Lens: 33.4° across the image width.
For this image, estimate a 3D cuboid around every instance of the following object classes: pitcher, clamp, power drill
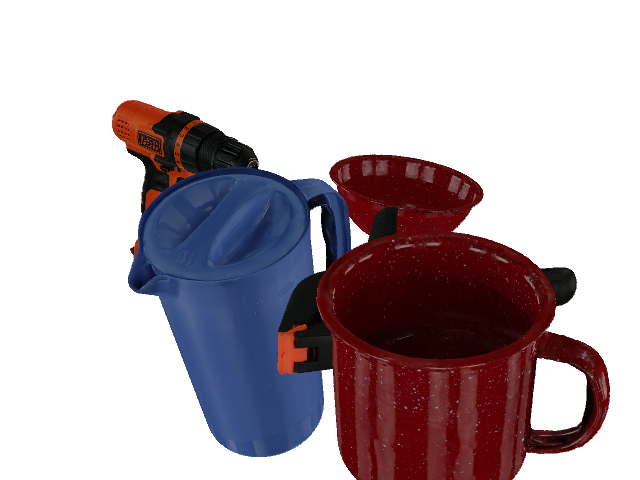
[{"bbox_3d":[-0.053,0.064,0.892,0.149,0.243,0.145,3,44,12],"label":"pitcher"},{"bbox_3d":[0.042,0.032,0.701,0.209,0.036,0.165,-20,31,-36],"label":"clamp"},{"bbox_3d":[-0.139,-0.042,1.115,0.185,0.188,0.057,25,36,32],"label":"power drill"}]

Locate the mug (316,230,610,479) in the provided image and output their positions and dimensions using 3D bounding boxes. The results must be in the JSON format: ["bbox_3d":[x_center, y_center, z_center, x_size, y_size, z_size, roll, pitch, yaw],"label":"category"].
[{"bbox_3d":[0.058,0.056,0.434,0.117,0.081,0.093,8,33,17],"label":"mug"}]

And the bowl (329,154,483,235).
[{"bbox_3d":[0.087,-0.038,1.118,0.162,0.055,0.162,6,23,-3],"label":"bowl"}]
